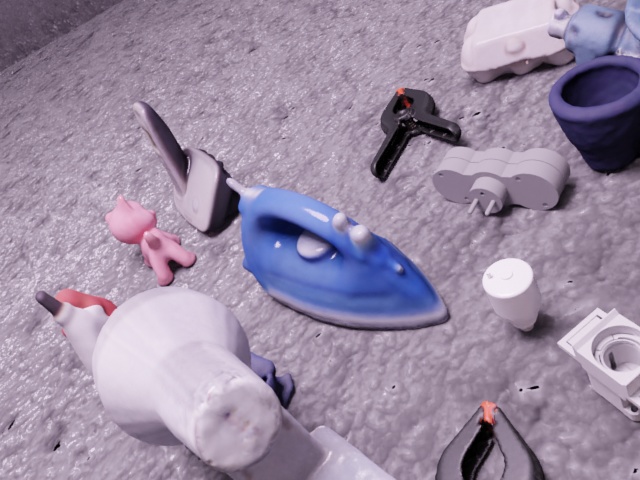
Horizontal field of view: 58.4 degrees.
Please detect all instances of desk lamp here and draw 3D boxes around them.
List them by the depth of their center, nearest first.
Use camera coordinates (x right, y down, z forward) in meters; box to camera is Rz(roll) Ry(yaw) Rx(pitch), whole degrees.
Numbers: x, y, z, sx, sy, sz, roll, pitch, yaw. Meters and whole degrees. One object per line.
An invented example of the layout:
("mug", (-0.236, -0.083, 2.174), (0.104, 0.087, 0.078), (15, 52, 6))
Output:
("desk lamp", (-0.053, 0.141, 0.429), (0.202, 0.214, 0.118), (21, 64, 46))

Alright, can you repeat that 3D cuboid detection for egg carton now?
("egg carton", (0.259, -0.264, 0.747), (0.150, 0.070, 0.107), (-7, 46, 30))

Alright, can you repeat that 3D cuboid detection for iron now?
("iron", (0.005, 0.002, 0.591), (0.257, 0.142, 0.119), (16, 60, 45))

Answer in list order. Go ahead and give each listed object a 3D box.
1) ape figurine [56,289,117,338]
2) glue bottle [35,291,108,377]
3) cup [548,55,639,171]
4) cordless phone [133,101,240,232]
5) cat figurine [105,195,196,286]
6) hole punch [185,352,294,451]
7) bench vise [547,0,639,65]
("ape figurine", (-0.314, 0.100, 0.759), (0.077, 0.092, 0.076), (7, 54, 40))
("glue bottle", (-0.247, 0.109, 0.634), (0.037, 0.174, 0.078), (-18, 41, 20))
("cup", (0.289, -0.119, 0.552), (0.117, 0.095, 0.091), (-16, 42, 22))
("cordless phone", (-0.198, -0.109, 0.820), (0.094, 0.186, 0.147), (-45, 39, -13))
("cat figurine", (-0.250, -0.010, 0.808), (0.067, 0.118, 0.127), (-44, 39, -12))
("hole punch", (-0.096, 0.150, 0.549), (0.100, 0.091, 0.109), (5, 53, 39))
("bench vise", (0.313, -0.224, 0.543), (0.206, 0.220, 0.121), (-2, 49, 35))
